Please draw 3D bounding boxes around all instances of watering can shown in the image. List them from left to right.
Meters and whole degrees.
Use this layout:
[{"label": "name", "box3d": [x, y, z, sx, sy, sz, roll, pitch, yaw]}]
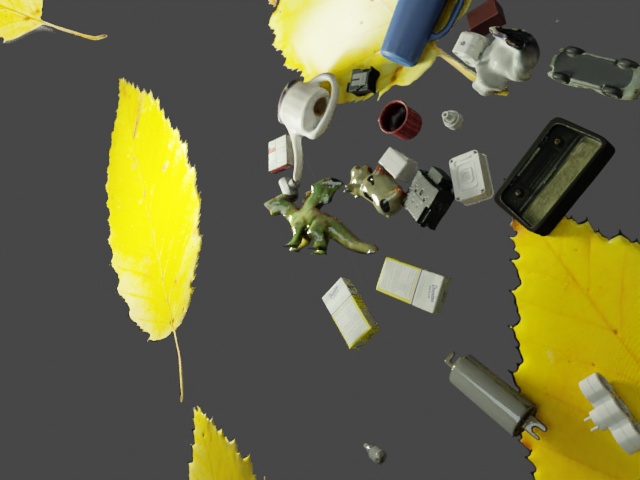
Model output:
[{"label": "watering can", "box3d": [-0.058, -0.375, 1.637, 0.227, 0.103, 0.345, 35, 103, 44]}]

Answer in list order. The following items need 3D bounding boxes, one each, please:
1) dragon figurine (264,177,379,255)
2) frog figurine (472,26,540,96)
[{"label": "dragon figurine", "box3d": [0.005, -0.076, 1.509, 0.410, 0.121, 0.246, 2, 73, 31]}, {"label": "frog figurine", "box3d": [0.434, -0.407, 1.206, 0.139, 0.124, 0.155, 44, 147, 32]}]
